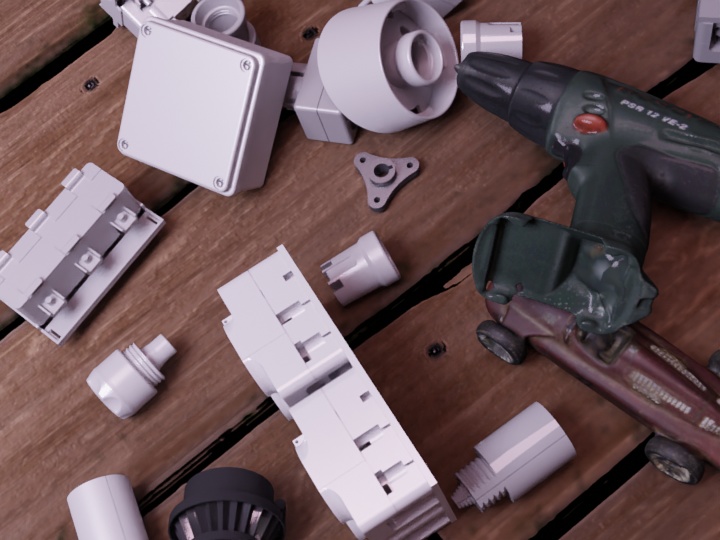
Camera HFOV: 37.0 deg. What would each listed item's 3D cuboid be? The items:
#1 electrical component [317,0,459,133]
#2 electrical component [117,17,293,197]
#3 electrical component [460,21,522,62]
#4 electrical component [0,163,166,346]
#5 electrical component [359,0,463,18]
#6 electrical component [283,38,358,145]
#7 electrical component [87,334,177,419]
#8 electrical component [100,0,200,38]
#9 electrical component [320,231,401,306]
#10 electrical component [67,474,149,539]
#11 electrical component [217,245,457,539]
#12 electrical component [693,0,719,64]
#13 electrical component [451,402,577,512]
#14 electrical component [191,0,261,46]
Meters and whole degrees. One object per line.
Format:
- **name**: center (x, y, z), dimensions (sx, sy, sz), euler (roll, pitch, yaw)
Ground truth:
- **electrical component**: center (0.025, -0.153, 0.804), dimensions (0.064, 0.099, 0.099), euler (-6, 60, 44)
- **electrical component**: center (-0.119, -0.125, 0.817), dimensions (0.109, 0.056, 0.108), euler (22, 109, 20)
- **electrical component**: center (0.101, -0.172, 0.829), dimensions (0.046, 0.040, 0.040), euler (-1, 66, 6)
- **electrical component**: center (-0.218, -0.015, 0.810), dimensions (0.079, 0.063, 0.121), euler (33, 76, 23)
- **electrical component**: center (0.030, -0.228, 0.855), dimensions (0.076, 0.083, 0.047), euler (-36, 56, 38)
- **electrical component**: center (-0.038, -0.141, 0.839), dimensions (0.077, 0.047, 0.065), euler (9, 68, 16)
- **electrical component**: center (-0.160, 0.073, 0.769), dimensions (0.062, 0.043, 0.043), euler (-43, 65, -11)
- **electrical component**: center (-0.152, -0.246, 0.898), dimensions (0.063, 0.079, 0.121), euler (44, 79, -4)
- **electrical component**: center (0.000, 0.000, 0.772), dimensions (0.046, 0.040, 0.040), euler (-30, 63, 4)
- **electrical component**: center (-0.164, 0.183, 0.720), dimensions (0.043, 0.043, 0.081), euler (-26, 63, 0)
- **electrical component**: center (-0.018, 0.089, 0.697), dimensions (0.060, 0.105, 0.186), euler (-33, 64, -4)
- **electrical component**: center (0.324, -0.196, 0.779), dimensions (0.150, 0.061, 0.089), euler (6, 68, 15)
- **electrical component**: center (0.094, 0.126, 0.692), dimensions (0.081, 0.043, 0.043), euler (-35, 64, -5)
- **electrical component**: center (-0.107, -0.190, 0.871), dimensions (0.045, 0.055, 0.045), euler (-5, 65, 10)
